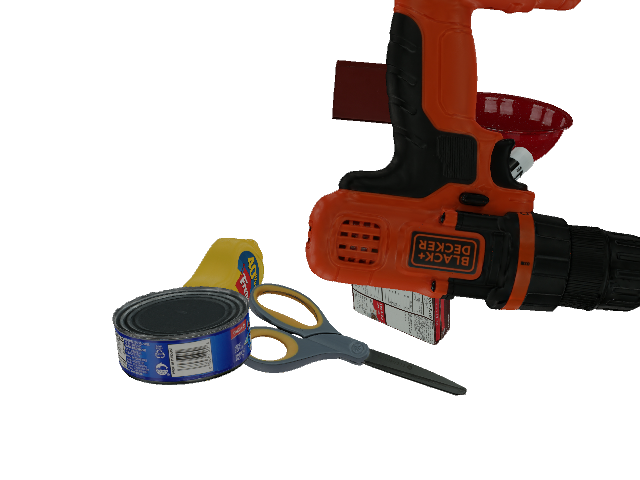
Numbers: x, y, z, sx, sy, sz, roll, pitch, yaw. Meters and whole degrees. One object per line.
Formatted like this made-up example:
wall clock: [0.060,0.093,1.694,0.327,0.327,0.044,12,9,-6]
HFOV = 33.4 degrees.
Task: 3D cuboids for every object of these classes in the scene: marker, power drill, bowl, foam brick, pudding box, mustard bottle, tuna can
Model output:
marker: [0.114,-0.029,0.777,0.121,0.020,0.020,-41,24,-30]
power drill: [0.093,-0.059,0.540,0.184,0.188,0.057,7,2,-5]
bowl: [0.208,-0.126,1.242,0.162,0.055,0.162,4,23,-2]
foam brick: [0.051,-0.138,0.999,0.078,0.051,0.053,5,15,3]
pudding box: [0.087,0.055,1.173,0.114,0.090,0.039,21,47,28]
mustard bottle: [-0.100,0.052,1.098,0.058,0.096,0.191,6,31,13]
tuna can: [-0.086,0.059,0.674,0.086,0.034,0.086,-4,17,1]

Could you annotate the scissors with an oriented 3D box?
scissors: [0.013,0.102,0.893,0.202,0.016,0.096,31,52,19]
